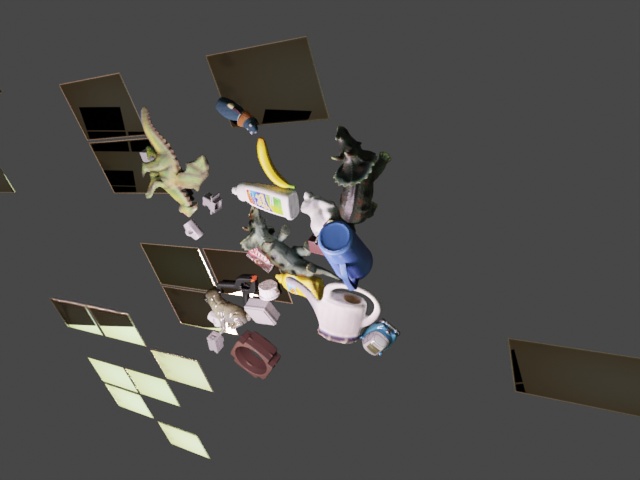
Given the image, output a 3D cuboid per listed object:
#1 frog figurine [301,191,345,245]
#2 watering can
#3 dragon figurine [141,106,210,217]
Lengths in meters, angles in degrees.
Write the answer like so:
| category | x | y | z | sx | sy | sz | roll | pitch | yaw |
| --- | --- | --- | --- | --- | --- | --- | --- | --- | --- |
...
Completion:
| category | x | y | z | sx | sy | sz | roll | pitch | yaw |
| --- | --- | --- | --- | --- | --- | --- | --- | --- | --- |
| frog figurine | 0.005 | -0.083 | 1.655 | 0.134 | 0.123 | 0.162 | 104 | 146 | -51 |
| watering can | 0.039 | 0.243 | 1.819 | 0.348 | 0.105 | 0.221 | 11 | 109 | 5 |
| dragon figurine | -0.514 | -0.270 | 1.851 | 0.243 | 0.124 | 0.403 | 2 | 112 | 2 |
